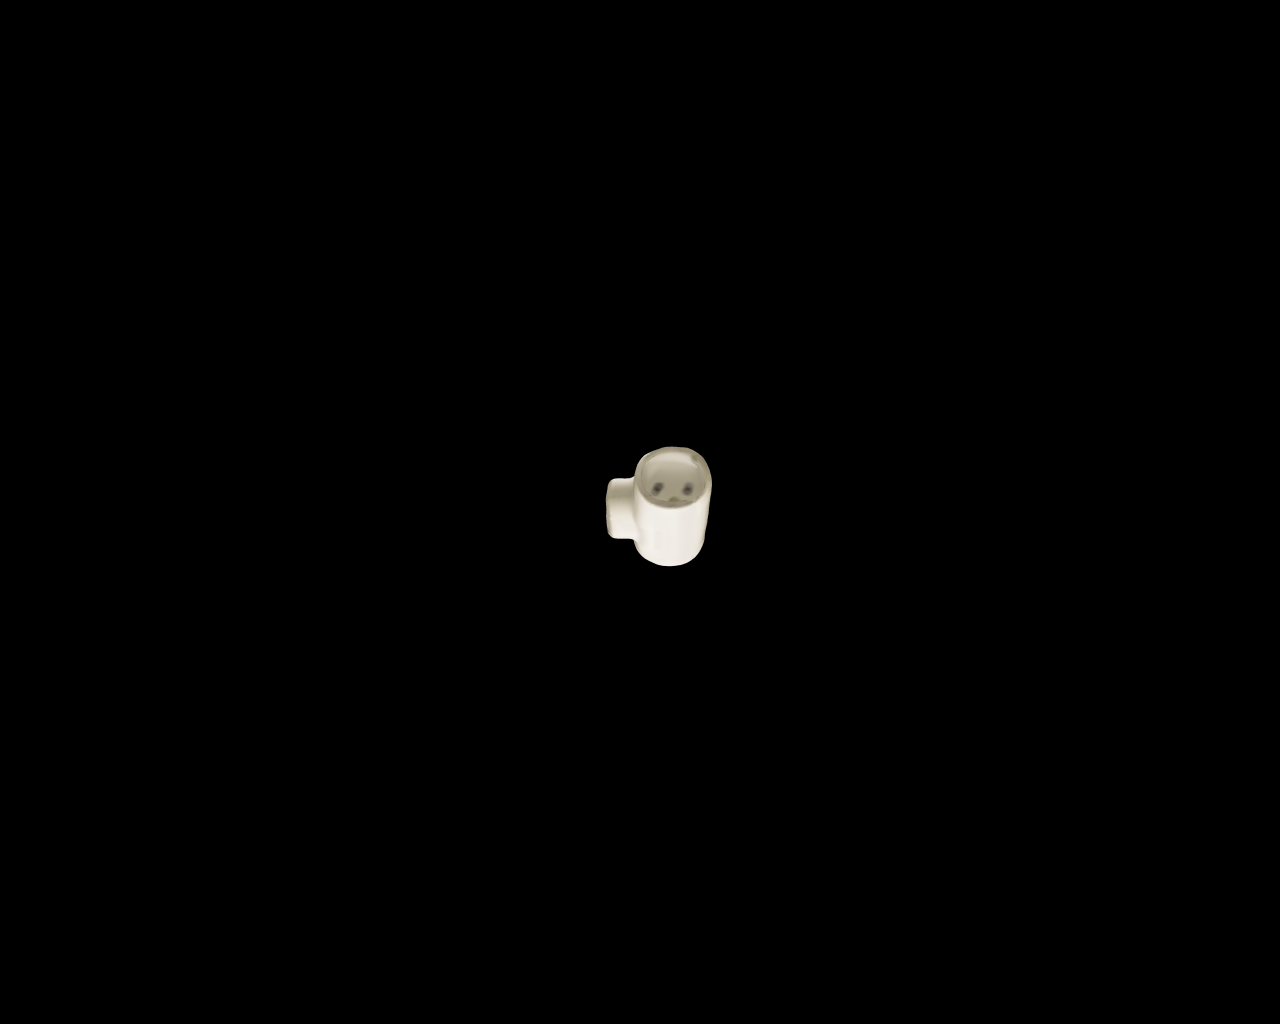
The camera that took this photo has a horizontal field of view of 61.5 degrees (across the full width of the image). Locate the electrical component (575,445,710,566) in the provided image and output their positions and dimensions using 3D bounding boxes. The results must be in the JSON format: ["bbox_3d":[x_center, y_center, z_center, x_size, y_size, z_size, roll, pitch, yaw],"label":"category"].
[{"bbox_3d":[0.001,-0.003,0.650,0.079,0.043,0.077,0,-28,0],"label":"electrical component"}]
